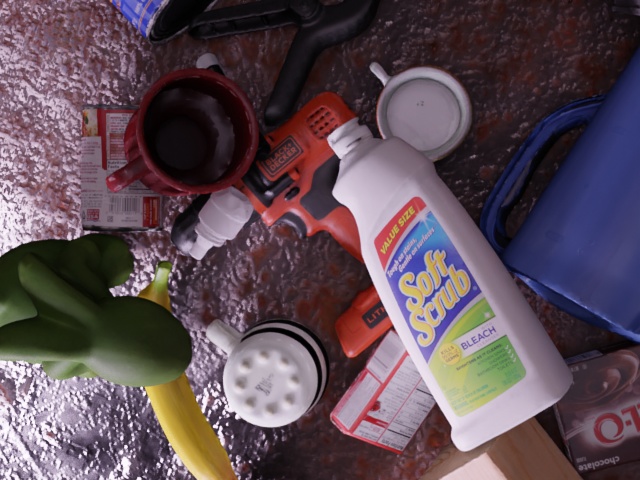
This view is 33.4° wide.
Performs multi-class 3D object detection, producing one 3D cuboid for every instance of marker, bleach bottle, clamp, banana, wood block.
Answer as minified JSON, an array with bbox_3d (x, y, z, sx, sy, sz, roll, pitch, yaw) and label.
[{"bbox_3d":[-0.069,-0.107,0.859,0.020,0.020,0.121,-35,55,6],"label":"marker"},{"bbox_3d":[0.079,0.025,0.795,0.103,0.068,0.251,-35,86,23],"label":"bleach bottle"},{"bbox_3d":[-0.021,-0.184,0.865,0.120,0.039,0.171,42,80,12],"label":"clamp"},{"bbox_3d":[-0.118,0.120,0.875,0.037,0.070,0.198,-14,77,-30],"label":"banana"},{"bbox_3d":[0.175,0.243,0.825,0.091,0.090,0.206,-40,87,34],"label":"wood block"}]

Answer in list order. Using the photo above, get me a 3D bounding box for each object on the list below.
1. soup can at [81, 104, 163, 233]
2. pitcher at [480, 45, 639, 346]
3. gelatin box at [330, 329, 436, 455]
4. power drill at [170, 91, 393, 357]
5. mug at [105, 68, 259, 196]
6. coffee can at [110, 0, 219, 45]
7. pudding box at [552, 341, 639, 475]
[{"bbox_3d":[-0.161,-0.058,0.876,0.068,0.068,0.102,1,92,6],"label":"soup can"},{"bbox_3d":[0.241,-0.053,0.813,0.149,0.145,0.243,30,91,-8],"label":"pitcher"},{"bbox_3d":[0.060,0.123,0.856,0.089,0.073,0.030,-56,45,6],"label":"gelatin box"},{"bbox_3d":[-0.006,0.001,0.867,0.184,0.057,0.187,-40,88,9],"label":"power drill"},{"bbox_3d":[-0.112,-0.070,0.810,0.117,0.082,0.093,-38,100,-20],"label":"mug"},{"bbox_3d":[-0.147,-0.241,0.852,0.103,0.102,0.140,-44,87,5],"label":"coffee can"},{"bbox_3d":[0.244,0.129,0.853,0.113,0.039,0.090,-16,91,7],"label":"pudding box"}]
